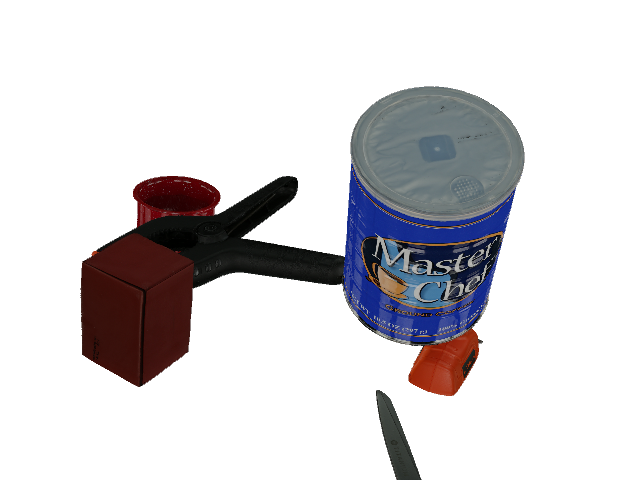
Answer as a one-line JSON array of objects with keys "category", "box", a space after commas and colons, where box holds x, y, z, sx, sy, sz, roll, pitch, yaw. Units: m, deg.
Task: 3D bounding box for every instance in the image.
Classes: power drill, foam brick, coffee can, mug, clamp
[{"category": "power drill", "box": [0.134, 0.058, 1.061, 0.057, 0.188, 0.184, 19, 29, 18]}, {"category": "foam brick", "box": [-0.120, 0.044, 0.696, 0.053, 0.078, 0.051, 25, 36, 24]}, {"category": "coffee can", "box": [0.067, -0.013, 0.682, 0.103, 0.103, 0.140, 0, -37, -1]}, {"category": "mug", "box": [-0.161, -0.020, 1.162, 0.093, 0.081, 0.117, -5, 29, -21]}, {"category": "clamp", "box": [-0.091, -0.002, 0.923, 0.210, 0.036, 0.164, -7, 32, -9]}]

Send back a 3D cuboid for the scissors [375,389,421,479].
[{"category": "scissors", "box": [0.073, 0.153, 0.596, 0.096, 0.016, 0.201, 7, 32, 3]}]
